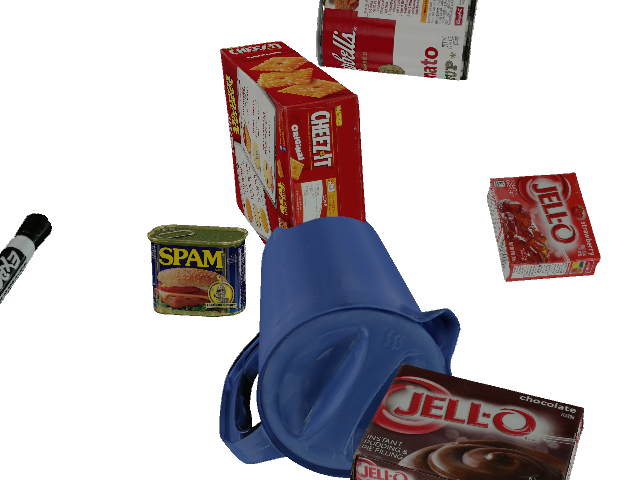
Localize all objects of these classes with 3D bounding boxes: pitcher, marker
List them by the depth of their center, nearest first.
[{"bbox_3d":[-0.198,0.022,0.661,0.020,0.020,0.121,0,37,16],"label":"marker"},{"bbox_3d":[0.004,0.067,0.820,0.149,0.145,0.243,7,20,-9],"label":"pitcher"}]

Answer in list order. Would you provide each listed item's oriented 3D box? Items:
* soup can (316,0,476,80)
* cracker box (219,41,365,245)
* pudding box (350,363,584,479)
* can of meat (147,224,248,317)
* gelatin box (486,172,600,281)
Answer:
[{"bbox_3d":[0.053,-0.147,0.727,0.102,0.068,0.068,7,1,7],"label":"soup can"},{"bbox_3d":[-0.026,-0.076,0.959,0.072,0.164,0.214,-11,25,-15],"label":"cracker box"},{"bbox_3d":[0.084,0.118,0.599,0.114,0.039,0.090,14,32,16],"label":"pudding box"},{"bbox_3d":[-0.127,0.032,1.118,0.102,0.084,0.057,3,16,9],"label":"can of meat"},{"bbox_3d":[0.179,-0.012,0.866,0.073,0.089,0.030,-4,-35,-3],"label":"gelatin box"}]
